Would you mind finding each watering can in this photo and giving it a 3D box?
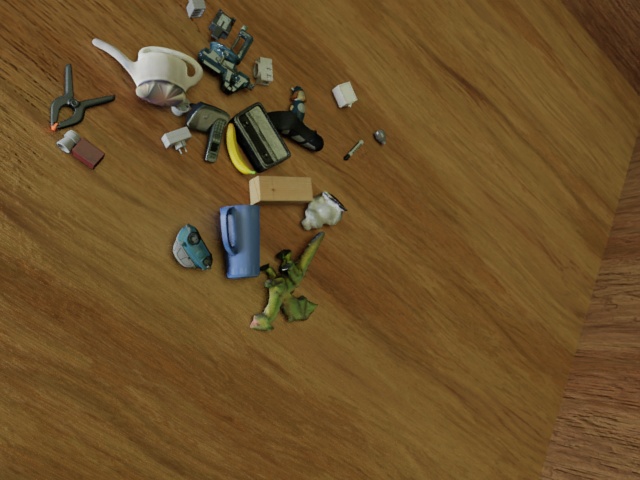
[{"bbox_3d":[-0.555,-0.544,1.666,0.347,0.102,0.229,4,59,-21],"label":"watering can"}]

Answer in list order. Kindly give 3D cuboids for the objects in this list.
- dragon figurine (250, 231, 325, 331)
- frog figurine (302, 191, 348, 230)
[{"bbox_3d":[-0.087,0.168,1.810,0.416,0.122,0.239,-35,115,-28],"label":"dragon figurine"},{"bbox_3d":[0.006,-0.096,1.913,0.136,0.125,0.158,39,101,-27],"label":"frog figurine"}]
